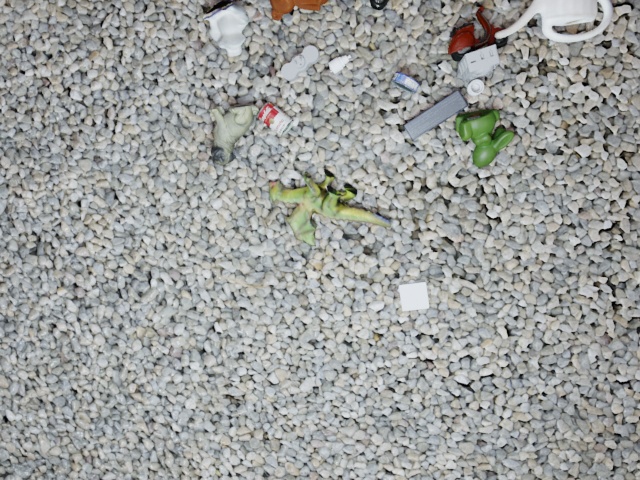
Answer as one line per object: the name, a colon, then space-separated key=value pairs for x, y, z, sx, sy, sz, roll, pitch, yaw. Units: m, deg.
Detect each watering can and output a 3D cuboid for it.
watering can: x=0.688 y=-0.695 z=1.512 sx=0.348 sy=0.104 sz=0.223 roll=-2 pitch=96 yaw=-1

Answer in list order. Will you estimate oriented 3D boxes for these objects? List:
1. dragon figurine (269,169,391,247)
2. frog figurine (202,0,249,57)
dragon figurine: x=0.005 y=-0.085 z=1.692 sx=0.411 sy=0.124 sz=0.238 roll=37 pitch=117 yaw=3
frog figurine: x=-0.287 y=-0.681 z=1.656 sx=0.137 sy=0.125 sz=0.156 roll=-29 pitch=130 yaw=2
